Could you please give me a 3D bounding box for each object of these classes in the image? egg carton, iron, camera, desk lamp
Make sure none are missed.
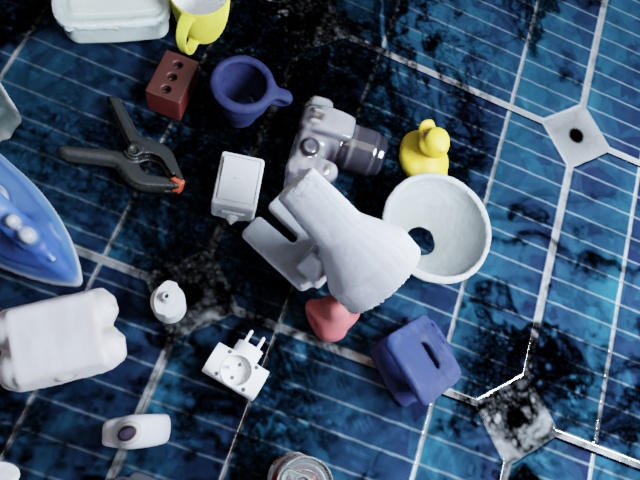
[{"bbox_3d":[-0.321,0.124,0.706,0.150,0.069,0.107,-14,77,-16],"label":"egg carton"},{"bbox_3d":[-0.401,-0.043,0.701,0.258,0.141,0.119,39,70,2],"label":"iron"},{"bbox_3d":[0.027,-0.131,0.842,0.137,0.100,0.143,16,71,-7],"label":"camera"},{"bbox_3d":[0.007,0.003,0.737,0.203,0.213,0.118,41,70,2],"label":"desk lamp"}]

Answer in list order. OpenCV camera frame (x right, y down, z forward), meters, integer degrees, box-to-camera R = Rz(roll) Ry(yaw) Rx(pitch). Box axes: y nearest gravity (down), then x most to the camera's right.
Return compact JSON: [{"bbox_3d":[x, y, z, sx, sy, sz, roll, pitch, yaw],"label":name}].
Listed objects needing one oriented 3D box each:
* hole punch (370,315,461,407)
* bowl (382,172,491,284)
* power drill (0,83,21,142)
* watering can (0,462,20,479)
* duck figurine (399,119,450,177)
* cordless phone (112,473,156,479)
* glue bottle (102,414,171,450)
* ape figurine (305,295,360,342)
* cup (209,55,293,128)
[{"bbox_3d":[0.136,0.161,0.782,0.101,0.091,0.108,-28,81,-18],"label":"hole punch"},{"bbox_3d":[0.162,-0.010,0.848,0.167,0.074,0.167,3,73,-11],"label":"bowl"},{"bbox_3d":[-0.454,-0.218,0.707,0.076,0.208,0.229,-33,82,-19],"label":"power drill"},{"bbox_3d":[-0.358,0.316,0.573,0.101,0.194,0.173,0,73,-12],"label":"watering can"},{"bbox_3d":[0.171,-0.135,0.882,0.078,0.086,0.104,-12,76,-15],"label":"duck figurine"},{"bbox_3d":[-0.184,0.319,0.615,0.147,0.185,0.094,21,70,-5],"label":"cordless phone"},{"bbox_3d":[-0.212,0.217,0.646,0.078,0.173,0.037,-1,73,-12],"label":"glue bottle"},{"bbox_3d":[0.020,0.097,0.775,0.078,0.092,0.076,18,70,-6],"label":"ape figurine"},{"bbox_3d":[-0.102,-0.204,0.839,0.118,0.095,0.092,11,71,-9],"label":"cup"}]
